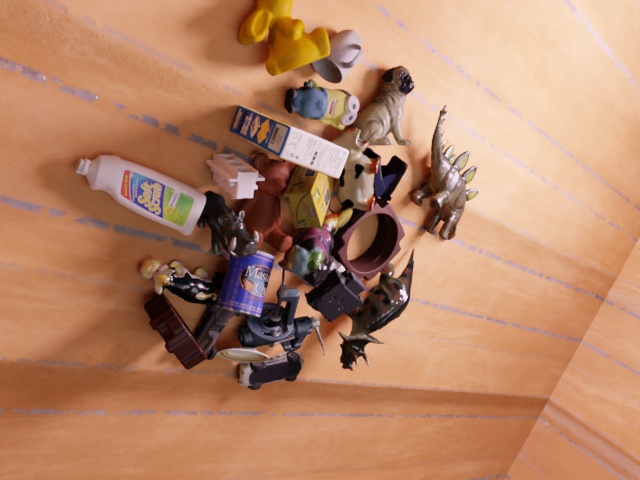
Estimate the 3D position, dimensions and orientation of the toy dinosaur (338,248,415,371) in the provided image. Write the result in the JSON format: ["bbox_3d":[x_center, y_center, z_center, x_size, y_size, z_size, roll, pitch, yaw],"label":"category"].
[{"bbox_3d":[0.175,0.183,1.512,0.405,0.192,0.131,-44,133,-8],"label":"toy dinosaur"}]

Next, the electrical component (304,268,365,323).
[{"bbox_3d":[0.044,0.137,1.362,0.134,0.058,0.114,-38,131,12],"label":"electrical component"}]

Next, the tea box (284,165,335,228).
[{"bbox_3d":[-0.021,-0.115,1.232,0.170,0.068,0.098,-74,153,-48],"label":"tea box"}]

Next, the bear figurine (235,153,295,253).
[{"bbox_3d":[-0.110,-0.086,1.206,0.120,0.132,0.195,10,112,-41],"label":"bear figurine"}]

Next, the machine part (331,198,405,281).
[{"bbox_3d":[0.117,-0.005,1.443,0.201,0.087,0.201,-44,130,-11],"label":"machine part"}]

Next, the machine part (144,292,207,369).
[{"bbox_3d":[-0.316,0.200,1.171,0.056,0.180,0.179,-35,129,-14],"label":"machine part"}]

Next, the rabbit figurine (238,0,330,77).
[{"bbox_3d":[-0.083,-0.425,1.080,0.162,0.122,0.173,-21,110,-16],"label":"rabbit figurine"}]

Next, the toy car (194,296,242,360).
[{"bbox_3d":[-0.259,0.215,1.288,0.089,0.053,0.202,23,104,-44],"label":"toy car"}]

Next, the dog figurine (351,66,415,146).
[{"bbox_3d":[0.142,-0.324,1.303,0.172,0.121,0.190,-10,104,-37],"label":"dog figurine"}]

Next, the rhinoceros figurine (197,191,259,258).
[{"bbox_3d":[-0.193,-0.029,1.135,0.073,0.190,0.112,-14,138,-35],"label":"rhinoceros figurine"}]

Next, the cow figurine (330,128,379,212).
[{"bbox_3d":[0.075,-0.168,1.268,0.127,0.085,0.194,5,114,6],"label":"cow figurine"}]

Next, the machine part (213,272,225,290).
[{"bbox_3d":[-0.193,0.104,1.300,0.139,0.039,0.084,13,110,-42],"label":"machine part"}]

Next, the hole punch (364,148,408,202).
[{"bbox_3d":[0.147,-0.167,1.358,0.092,0.142,0.115,20,106,-21],"label":"hole punch"}]

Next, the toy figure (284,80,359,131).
[{"bbox_3d":[0.006,-0.309,1.208,0.180,0.089,0.082,1,143,-27],"label":"toy figure"}]

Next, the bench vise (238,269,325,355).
[{"bbox_3d":[-0.089,0.197,1.354,0.224,0.129,0.240,1,133,-16],"label":"bench vise"}]

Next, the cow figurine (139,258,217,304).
[{"bbox_3d":[-0.307,0.095,1.169,0.167,0.098,0.068,22,103,-43],"label":"cow figurine"}]

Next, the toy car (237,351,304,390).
[{"bbox_3d":[-0.130,0.351,1.462,0.201,0.056,0.073,-3,108,-37],"label":"toy car"}]

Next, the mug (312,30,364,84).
[{"bbox_3d":[0.050,-0.410,1.177,0.080,0.110,0.107,45,69,-37],"label":"mug"}]

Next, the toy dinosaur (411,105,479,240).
[{"bbox_3d":[0.359,-0.159,1.538,0.198,0.105,0.470,-47,141,-18],"label":"toy dinosaur"}]

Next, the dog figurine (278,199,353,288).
[{"bbox_3d":[-0.003,-0.004,1.285,0.108,0.191,0.219,31,83,-8],"label":"dog figurine"}]
